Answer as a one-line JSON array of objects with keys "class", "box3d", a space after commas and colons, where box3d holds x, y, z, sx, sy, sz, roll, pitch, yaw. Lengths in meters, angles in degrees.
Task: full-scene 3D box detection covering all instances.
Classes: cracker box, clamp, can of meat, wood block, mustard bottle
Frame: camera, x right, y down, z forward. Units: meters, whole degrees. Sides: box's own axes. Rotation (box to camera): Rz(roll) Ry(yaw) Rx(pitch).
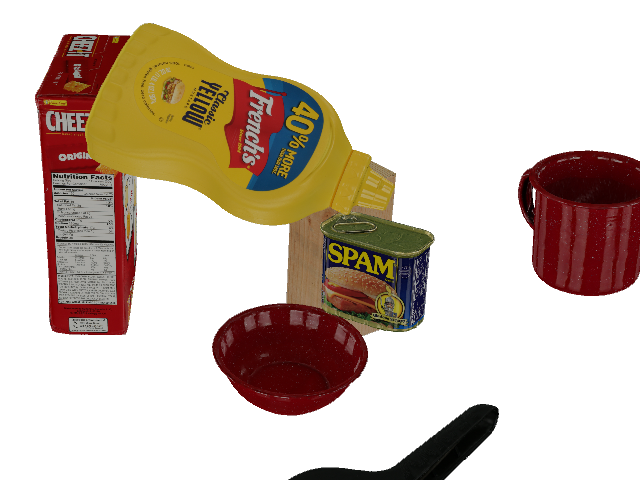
[{"class": "cracker box", "box3d": [-0.196, -0.050, 0.913, 0.072, 0.214, 0.164, 0, 27, -6]}, {"class": "clamp", "box3d": [0.041, 0.164, 0.653, 0.210, 0.036, 0.164, -5, 29, -3]}, {"class": "can of meat", "box3d": [0.049, 0.029, 0.973, 0.102, 0.084, 0.057, 16, 28, 28]}, {"class": "wood block", "box3d": [0.021, 0.010, 1.267, 0.090, 0.206, 0.090, -16, 32, -33]}, {"class": "mustard bottle", "box3d": [-0.044, -0.062, 0.678, 0.191, 0.096, 0.058, 22, -25, 2]}]

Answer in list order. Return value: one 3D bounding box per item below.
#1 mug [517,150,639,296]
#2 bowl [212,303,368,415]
[{"class": "mug", "box3d": [0.195, -0.016, 0.811, 0.093, 0.081, 0.117, -24, 36, -31]}, {"class": "bowl", "box3d": [-0.032, 0.133, 1.116, 0.162, 0.055, 0.162, 3, 31, -2]}]
